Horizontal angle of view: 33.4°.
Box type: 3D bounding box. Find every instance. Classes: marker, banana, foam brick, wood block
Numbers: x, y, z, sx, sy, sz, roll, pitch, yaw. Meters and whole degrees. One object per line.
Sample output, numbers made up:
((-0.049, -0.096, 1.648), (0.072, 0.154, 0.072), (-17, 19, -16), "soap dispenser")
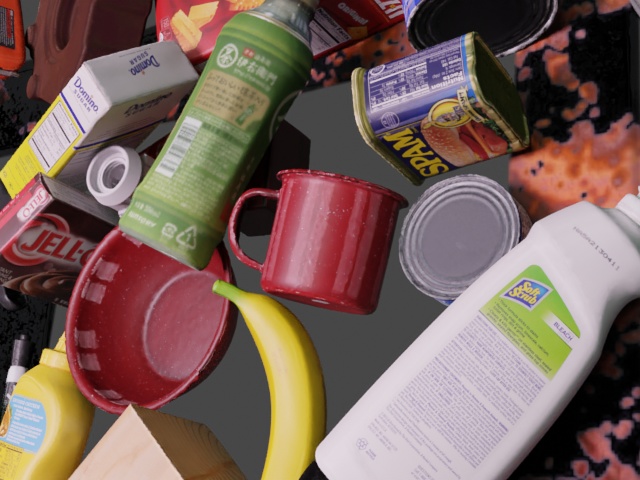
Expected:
((-0.257, 0.139, 0.893), (0.020, 0.020, 0.121), (-7, 68, 32), "marker")
((-0.029, 0.119, 0.712), (0.069, 0.037, 0.198), (-7, 69, -1), "banana")
((-0.044, -0.048, 0.804), (0.051, 0.053, 0.078), (-9, 65, 31), "foam brick")
((-0.146, 0.226, 0.737), (0.206, 0.090, 0.090), (-50, 53, 7), "wood block")

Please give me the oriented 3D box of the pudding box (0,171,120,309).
((-0.209, 0.003, 0.855), (0.090, 0.113, 0.039), (-42, 57, 14), "pudding box")

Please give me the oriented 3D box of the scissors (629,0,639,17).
((0.210, -0.210, 0.721), (0.096, 0.016, 0.202), (-45, 53, 12), "scissors")

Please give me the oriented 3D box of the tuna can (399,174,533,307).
((0.097, 0.003, 0.699), (0.086, 0.033, 0.086), (-13, 65, 29), "tuna can")

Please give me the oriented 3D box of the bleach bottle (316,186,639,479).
((0.117, 0.073, 0.635), (0.251, 0.068, 0.102), (-45, 82, 4), "bleach bottle")

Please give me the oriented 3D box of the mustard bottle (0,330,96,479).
((-0.219, 0.162, 0.831), (0.096, 0.058, 0.191), (0, 70, 53), "mustard bottle")

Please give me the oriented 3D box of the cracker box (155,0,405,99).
((-0.033, -0.223, 0.855), (0.214, 0.072, 0.164), (-20, 62, 26), "cracker box")

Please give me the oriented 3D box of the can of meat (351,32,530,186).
((0.082, -0.085, 0.704), (0.084, 0.102, 0.057), (-16, 62, 26), "can of meat")

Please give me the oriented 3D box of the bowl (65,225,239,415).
((-0.116, 0.058, 0.807), (0.162, 0.055, 0.162), (-13, 64, 29), "bowl")

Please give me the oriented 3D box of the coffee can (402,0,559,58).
((0.100, -0.208, 0.737), (0.103, 0.102, 0.140), (-20, 63, 26), "coffee can")

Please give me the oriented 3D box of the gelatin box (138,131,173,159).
((-0.112, -0.046, 0.863), (0.073, 0.030, 0.089), (-30, 58, 21), "gelatin box")

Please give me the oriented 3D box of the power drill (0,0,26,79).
((-0.345, -0.162, 1.021), (0.188, 0.057, 0.184), (-45, 48, 39), "power drill")

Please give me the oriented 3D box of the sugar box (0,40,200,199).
((-0.177, -0.089, 0.843), (0.177, 0.093, 0.048), (-39, 81, 45), "sugar box")

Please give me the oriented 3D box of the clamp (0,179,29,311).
((-0.284, -0.024, 0.964), (0.172, 0.039, 0.120), (36, 92, 38), "clamp")

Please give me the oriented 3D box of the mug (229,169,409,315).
((-0.005, 0.001, 0.726), (0.117, 0.093, 0.081), (13, 82, -3), "mug")
